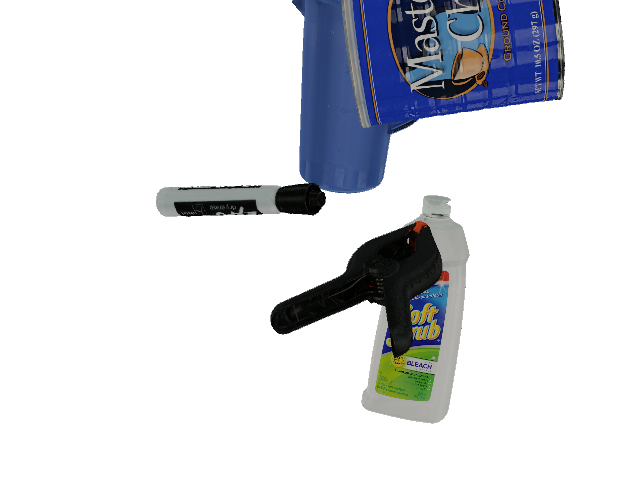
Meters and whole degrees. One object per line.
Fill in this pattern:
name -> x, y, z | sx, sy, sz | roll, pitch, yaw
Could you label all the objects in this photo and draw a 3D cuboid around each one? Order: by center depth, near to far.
marker -> -0.049, -0.024, 0.648 | 0.121, 0.020, 0.020 | 1, 0, 34
coffee can -> 0.091, -0.139, 0.744 | 0.140, 0.103, 0.102 | -7, -1, 6
clamp -> 0.055, 0.038, 0.857 | 0.120, 0.039, 0.171 | 20, 43, 34
bleach bottle -> 0.109, 0.073, 1.198 | 0.103, 0.251, 0.068 | 9, 14, 18
pitcher -> 0.047, -0.184, 1.302 | 0.144, 0.243, 0.149 | -8, 28, -26
